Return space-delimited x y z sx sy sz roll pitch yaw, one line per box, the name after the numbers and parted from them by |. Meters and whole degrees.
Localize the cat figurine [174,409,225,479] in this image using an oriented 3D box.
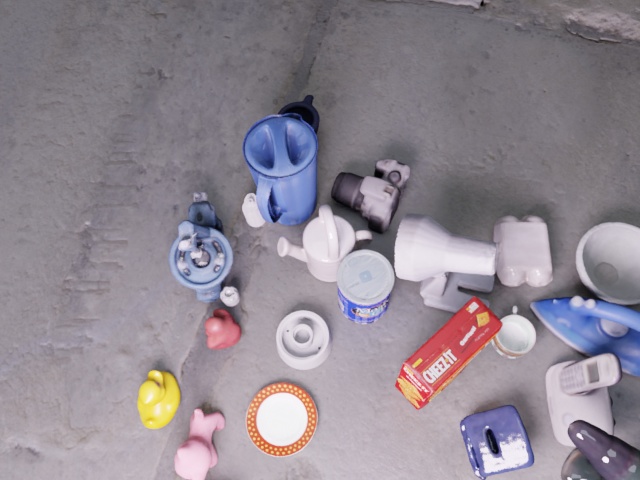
-0.213 0.354 0.985 0.067 0.118 0.128 3 67 4 | cat figurine

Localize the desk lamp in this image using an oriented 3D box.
0.233 0.045 1.045 0.203 0.213 0.118 14 69 8 | desk lamp

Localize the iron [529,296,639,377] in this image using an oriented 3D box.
0.521 0.149 1.030 0.258 0.141 0.119 21 70 11 | iron

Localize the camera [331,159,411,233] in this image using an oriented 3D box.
0.101 -0.109 1.176 0.136 0.101 0.143 21 70 11 | camera

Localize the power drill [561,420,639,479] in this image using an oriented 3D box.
0.464 0.373 0.902 0.229 0.208 0.076 34 73 15 | power drill

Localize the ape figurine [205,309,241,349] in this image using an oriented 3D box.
-0.190 0.166 1.077 0.076 0.092 0.078 26 71 13 | ape figurine

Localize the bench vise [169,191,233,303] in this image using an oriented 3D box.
-0.241 -0.004 1.081 0.121 0.220 0.207 -23 68 -7 | bench vise

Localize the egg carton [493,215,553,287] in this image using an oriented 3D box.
0.397 0.021 1.127 0.107 0.069 0.150 0 67 2 | egg carton

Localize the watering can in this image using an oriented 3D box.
0.010 0.006 1.081 0.173 0.194 0.100 -30 69 -10 | watering can

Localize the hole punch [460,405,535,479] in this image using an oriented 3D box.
0.301 0.348 0.982 0.101 0.091 0.108 -13 67 -3 | hole punch

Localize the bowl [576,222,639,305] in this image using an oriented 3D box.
0.568 0.053 1.104 0.167 0.075 0.167 -1 67 2 | bowl

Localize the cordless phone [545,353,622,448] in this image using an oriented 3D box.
0.454 0.267 0.959 0.094 0.185 0.147 -3 67 1 | cordless phone

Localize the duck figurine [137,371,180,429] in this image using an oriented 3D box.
-0.300 0.285 1.034 0.077 0.086 0.104 3 67 4 | duck figurine

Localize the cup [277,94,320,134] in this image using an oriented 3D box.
-0.040 -0.248 1.243 0.091 0.095 0.118 19 69 10 | cup
